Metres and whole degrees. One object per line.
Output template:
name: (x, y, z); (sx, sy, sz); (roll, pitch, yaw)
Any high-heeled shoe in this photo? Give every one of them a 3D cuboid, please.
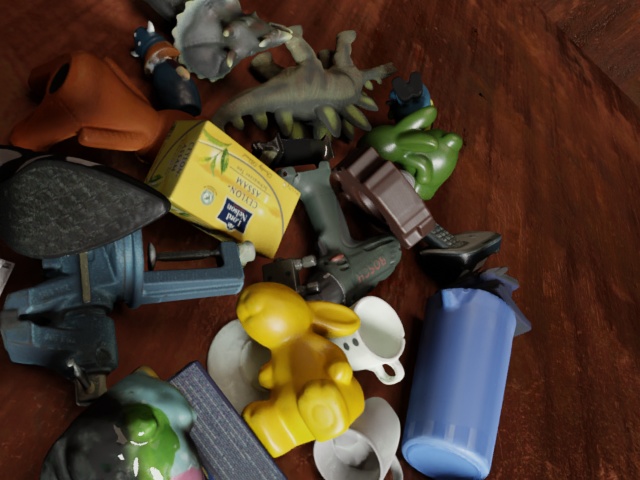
high-heeled shoe: (-0.246, -0.048, 0.488); (0.249, 0.086, 0.145); (5, 20, -1)

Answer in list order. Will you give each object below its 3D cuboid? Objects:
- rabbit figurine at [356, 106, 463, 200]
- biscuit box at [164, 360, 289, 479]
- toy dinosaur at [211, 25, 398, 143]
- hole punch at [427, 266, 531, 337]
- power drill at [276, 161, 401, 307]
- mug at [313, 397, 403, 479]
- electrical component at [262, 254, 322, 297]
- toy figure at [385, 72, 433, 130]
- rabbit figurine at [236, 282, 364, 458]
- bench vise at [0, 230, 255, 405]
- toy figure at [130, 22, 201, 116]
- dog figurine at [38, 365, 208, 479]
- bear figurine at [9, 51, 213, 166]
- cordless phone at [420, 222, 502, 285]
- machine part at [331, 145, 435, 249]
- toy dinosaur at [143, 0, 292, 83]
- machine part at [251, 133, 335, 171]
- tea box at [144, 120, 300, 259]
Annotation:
rabbit figurine: (0.152, -0.152, 0.935); (0.170, 0.159, 0.121); (7, 67, -26)
biscuit box: (-0.092, 0.219, 0.520); (0.202, 0.059, 0.063); (52, 41, 3)
toy dinosaur: (-0.019, -0.239, 0.875); (0.471, 0.105, 0.198); (-23, 82, -38)
hole punch: (0.257, 0.109, 0.849); (0.115, 0.142, 0.092); (23, 52, -42)
power drill: (-0.002, -0.002, 0.739); (0.232, 0.086, 0.207); (-19, 70, -37)
mug: (0.060, 0.236, 0.621); (0.109, 0.081, 0.107); (47, 28, 8)
electrical component: (-0.046, 0.052, 0.651); (0.021, 0.094, 0.063); (48, 28, -65)
toy figure: (0.170, -0.235, 1.004); (0.180, 0.082, 0.089); (47, 53, -72)
rabbit figurine: (-0.020, 0.117, 0.577); (0.162, 0.122, 0.173); (-22, 78, -52)
bench vise: (-0.174, 0.040, 0.526); (0.240, 0.128, 0.224); (-4, 53, -28)
toy figure: (-0.211, -0.227, 0.733); (0.154, 0.064, 0.057); (62, 8, 18)
dog figurine: (-0.105, 0.228, 0.425); (0.219, 0.191, 0.108); (37, 35, 7)
bear figurine: (-0.227, -0.131, 0.631); (0.195, 0.132, 0.120); (29, 53, -50)
cordless phone: (0.209, -0.016, 0.939); (0.184, 0.088, 0.146); (45, 40, 22)
machine part: (0.093, -0.062, 0.808); (0.056, 0.179, 0.179); (-42, 92, -6)
toy dinosaur: (-0.216, -0.394, 0.813); (0.405, 0.131, 0.192); (43, 42, 2)
machine part: (-0.045, -0.120, 0.774); (0.139, 0.084, 0.039); (-12, 60, -31)
tea box: (-0.110, -0.055, 0.628); (0.169, 0.068, 0.098); (33, 73, -48)
